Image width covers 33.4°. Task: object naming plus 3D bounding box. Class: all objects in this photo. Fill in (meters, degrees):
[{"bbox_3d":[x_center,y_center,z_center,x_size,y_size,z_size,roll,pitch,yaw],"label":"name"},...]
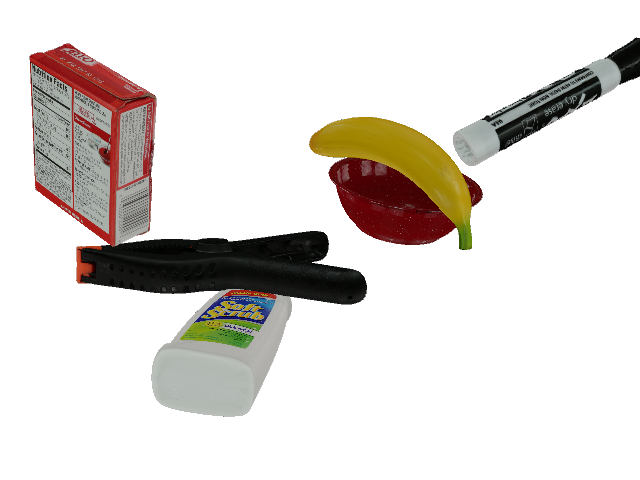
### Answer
[{"bbox_3d":[0.086,-0.038,1.118,0.162,0.055,0.162,6,23,-3],"label":"bowl"},{"bbox_3d":[0.063,-0.067,0.921,0.037,0.070,0.198,1,29,-48],"label":"banana"},{"bbox_3d":[0.120,-0.071,0.534,0.121,0.020,0.020,-28,8,-16],"label":"marker"},{"bbox_3d":[-0.124,-0.053,0.583,0.073,0.089,0.030,32,40,30],"label":"gelatin box"},{"bbox_3d":[-0.073,0.020,0.791,0.209,0.036,0.165,-1,10,-16],"label":"clamp"},{"bbox_3d":[-0.090,0.090,1.100,0.102,0.068,0.250,8,21,6],"label":"bleach bottle"}]
